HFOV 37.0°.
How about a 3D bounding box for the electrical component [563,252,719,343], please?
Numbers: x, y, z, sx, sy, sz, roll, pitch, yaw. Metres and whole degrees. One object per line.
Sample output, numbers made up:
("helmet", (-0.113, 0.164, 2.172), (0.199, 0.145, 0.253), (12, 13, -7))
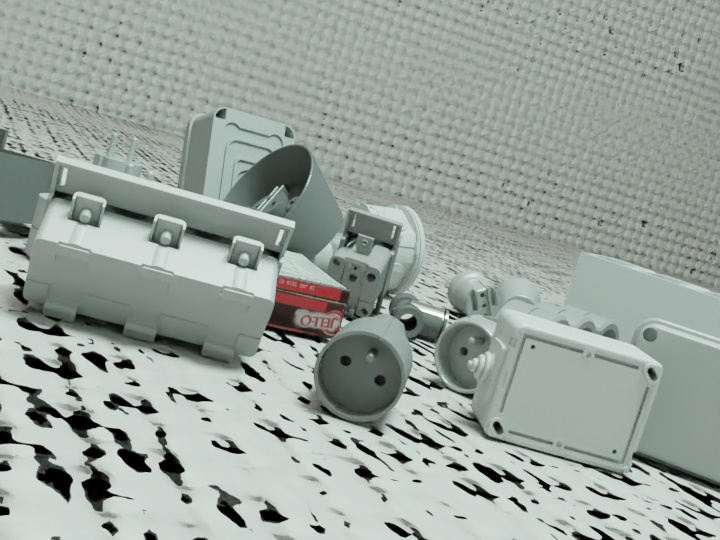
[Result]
("electrical component", (0.247, 0.051, 0.889), (0.150, 0.089, 0.062), (22, 9, 39))

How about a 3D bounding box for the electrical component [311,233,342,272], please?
("electrical component", (-0.031, -0.009, 0.890), (0.079, 0.044, 0.077), (11, 9, -37))

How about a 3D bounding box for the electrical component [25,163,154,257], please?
("electrical component", (-0.140, -0.026, 0.640), (0.138, 0.073, 0.052), (22, 8, 36))

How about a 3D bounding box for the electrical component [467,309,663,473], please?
("electrical component", (0.102, 0.061, 0.580), (0.096, 0.061, 0.061), (16, 7, -5))

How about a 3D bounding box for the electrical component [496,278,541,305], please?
("electrical component", (0.145, 0.034, 0.988), (0.044, 0.044, 0.065), (17, 12, 3))

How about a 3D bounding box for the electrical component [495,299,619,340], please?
("electrical component", (0.127, 0.048, 0.782), (0.074, 0.052, 0.138), (21, 8, 35))

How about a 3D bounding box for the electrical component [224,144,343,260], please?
("electrical component", (-0.063, -0.039, 0.805), (0.064, 0.099, 0.099), (56, -11, -24))

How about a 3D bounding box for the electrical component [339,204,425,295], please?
("electrical component", (0.017, -0.019, 0.948), (0.051, 0.080, 0.080), (6, 12, -34))

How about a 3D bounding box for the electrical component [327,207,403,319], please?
("electrical component", (0.000, 0.000, 0.798), (0.042, 0.081, 0.063), (18, 29, 8))

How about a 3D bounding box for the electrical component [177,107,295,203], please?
("electrical component", (-0.104, -0.067, 0.873), (0.078, 0.113, 0.057), (12, -10, -33))

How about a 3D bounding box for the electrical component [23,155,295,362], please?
("electrical component", (-0.103, -0.002, 0.549), (0.121, 0.078, 0.063), (16, 36, -11))

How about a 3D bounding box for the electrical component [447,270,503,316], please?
("electrical component", (0.104, 0.026, 0.965), (0.040, 0.040, 0.046), (14, 12, -18))

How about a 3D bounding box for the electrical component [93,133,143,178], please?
("electrical component", (-0.192, -0.068, 0.837), (0.047, 0.076, 0.066), (23, 9, 41))

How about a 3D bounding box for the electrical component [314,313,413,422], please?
("electrical component", (0.004, 0.046, 0.541), (0.043, 0.043, 0.081), (17, 7, 5))

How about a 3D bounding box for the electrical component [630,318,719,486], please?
("electrical component", (0.205, 0.080, 0.615), (0.113, 0.078, 0.057), (19, 4, 20))

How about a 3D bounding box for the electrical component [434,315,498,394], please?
("electrical component", (0.098, 0.060, 0.658), (0.079, 0.043, 0.077), (22, 9, 34))
